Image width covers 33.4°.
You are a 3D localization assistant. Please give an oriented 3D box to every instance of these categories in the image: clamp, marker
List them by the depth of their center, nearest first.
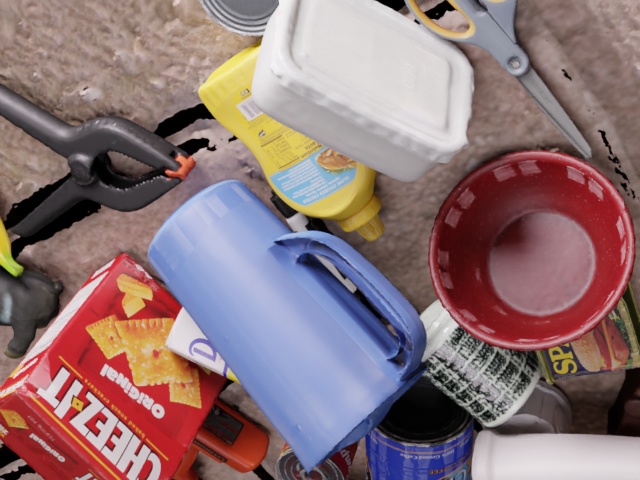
[{"bbox_3d":[-0.006,0.001,0.959,0.020,0.020,0.121,-24,112,31],"label":"marker"},{"bbox_3d":[-0.215,-0.062,0.979,0.210,0.036,0.164,9,126,14],"label":"clamp"}]

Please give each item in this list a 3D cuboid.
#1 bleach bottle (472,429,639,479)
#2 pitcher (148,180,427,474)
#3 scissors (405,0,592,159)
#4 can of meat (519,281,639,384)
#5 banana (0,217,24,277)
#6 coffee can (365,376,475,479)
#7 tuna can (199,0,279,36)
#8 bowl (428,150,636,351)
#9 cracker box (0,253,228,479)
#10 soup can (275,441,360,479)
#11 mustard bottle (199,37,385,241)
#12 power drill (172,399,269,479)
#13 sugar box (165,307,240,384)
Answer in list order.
[{"bbox_3d":[0.264,0.205,0.907,0.251,0.068,0.102,-8,122,22],"label":"bleach bottle"},{"bbox_3d":[-0.028,0.061,0.905,0.149,0.145,0.243,-40,79,-7],"label":"pitcher"},{"bbox_3d":[0.153,-0.152,0.796,0.201,0.016,0.096,35,121,-6],"label":"scissors"},{"bbox_3d":[0.223,0.067,0.900,0.084,0.057,0.102,-12,118,23],"label":"can of meat"},{"bbox_3d":[-0.330,-0.059,1.015,0.070,0.037,0.198,-1,114,35],"label":"banana"},{"bbox_3d":[0.093,0.209,1.011,0.103,0.102,0.140,8,124,14],"label":"coffee can"},{"bbox_3d":[-0.053,-0.204,0.828,0.086,0.033,0.086,9,125,13],"label":"tuna can"},{"bbox_3d":[0.171,0.013,0.851,0.162,0.162,0.055,-4,165,22],"label":"bowl"},{"bbox_3d":[-0.186,0.136,0.991,0.072,0.213,0.164,-33,107,35],"label":"cracker box"},{"bbox_3d":[0.004,0.194,1.033,0.068,0.102,0.068,9,125,13],"label":"soup can"},{"bbox_3d":[-0.008,-0.076,0.883,0.096,0.058,0.191,-28,110,30],"label":"mustard bottle"},{"bbox_3d":[-0.130,0.257,1.150,0.184,0.057,0.188,35,127,-5],"label":"power drill"},{"bbox_3d":[-0.046,0.096,0.991,0.176,0.093,0.048,25,169,-1],"label":"sugar box"}]
